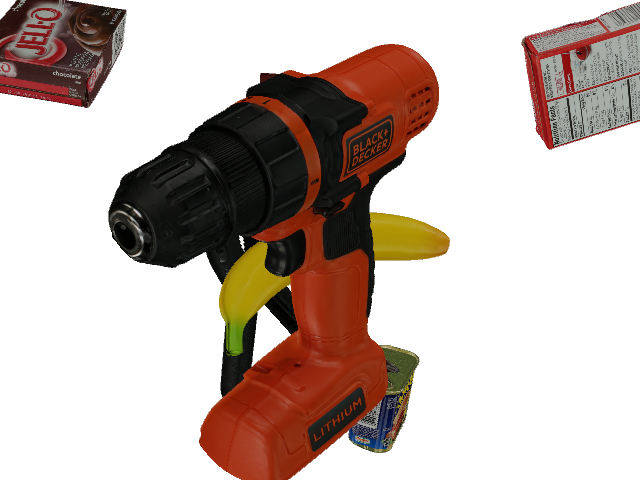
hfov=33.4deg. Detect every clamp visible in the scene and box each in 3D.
[{"bbox_3d":[-0.058,0.034,0.994,0.036,0.210,0.164,-12,0,30],"label":"clamp"}]

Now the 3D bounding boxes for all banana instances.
[{"bbox_3d":[0.001,0.016,0.773,0.197,0.069,0.037,-25,-10,-24],"label":"banana"}]

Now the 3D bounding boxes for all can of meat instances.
[{"bbox_3d":[0.071,0.180,1.216,0.057,0.084,0.102,14,24,15],"label":"can of meat"}]

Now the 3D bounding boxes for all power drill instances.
[{"bbox_3d":[-0.016,0.019,0.478,0.057,0.188,0.184,28,40,30],"label":"power drill"}]

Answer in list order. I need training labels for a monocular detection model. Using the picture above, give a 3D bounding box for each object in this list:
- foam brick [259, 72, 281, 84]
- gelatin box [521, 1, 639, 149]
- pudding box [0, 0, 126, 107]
[{"bbox_3d":[-0.023,-0.154,1.160,0.078,0.051,0.053,0,11,-18],"label":"foam brick"},{"bbox_3d":[0.180,-0.107,0.693,0.089,0.073,0.030,-17,38,3],"label":"gelatin box"},{"bbox_3d":[-0.212,-0.153,0.849,0.090,0.039,0.113,10,35,0],"label":"pudding box"}]
